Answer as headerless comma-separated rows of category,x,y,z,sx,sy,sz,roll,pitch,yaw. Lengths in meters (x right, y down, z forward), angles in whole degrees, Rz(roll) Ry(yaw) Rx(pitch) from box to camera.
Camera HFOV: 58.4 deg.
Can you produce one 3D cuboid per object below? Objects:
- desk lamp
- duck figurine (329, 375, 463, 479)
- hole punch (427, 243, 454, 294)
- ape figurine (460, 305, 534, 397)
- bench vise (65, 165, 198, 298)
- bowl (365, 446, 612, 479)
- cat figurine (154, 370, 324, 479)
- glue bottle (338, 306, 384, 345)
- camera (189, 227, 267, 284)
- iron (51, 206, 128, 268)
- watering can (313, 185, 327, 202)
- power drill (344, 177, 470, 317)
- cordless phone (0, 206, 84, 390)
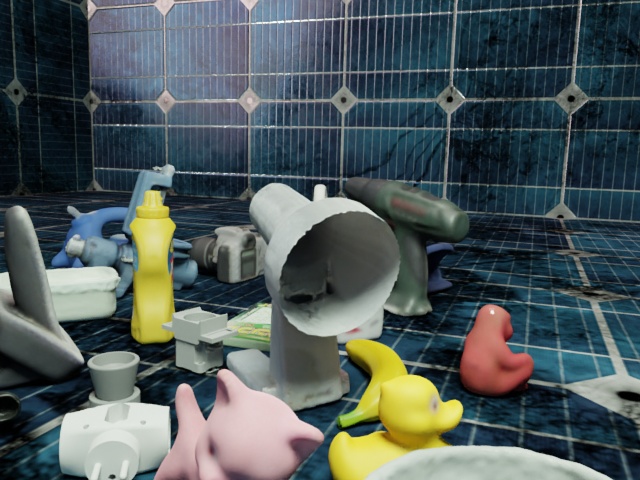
desk lamp,-0.021,0.054,0.564,0.118,0.213,0.202,-3,10,-28
duck figurine,0.059,0.143,0.422,0.104,0.086,0.077,1,9,-6
hole punch,0.183,0.047,1.062,0.100,0.091,0.109,10,12,43
ape figurine,0.184,0.115,0.611,0.076,0.092,0.077,-2,9,-23
bench vise,-0.303,-0.015,0.954,0.121,0.220,0.208,9,11,40
bowl,0.093,0.171,0.275,0.167,0.075,0.167,2,9,0
cat figurine,-0.057,0.132,0.363,0.067,0.118,0.127,-6,12,-42
glue bottle,0.049,0.048,0.754,0.078,0.173,0.037,-4,10,-32
camera,-0.182,0.021,1.137,0.136,0.101,0.143,6,10,28
iron,-0.373,-0.001,1.108,0.118,0.141,0.259,9,11,39
watering can,0.009,0.003,0.975,0.173,0.194,0.100,-1,9,-16
power drill,0.125,0.008,0.917,0.228,0.208,0.076,9,12,41
cordless phone,-0.316,0.052,0.622,0.094,0.185,0.147,-5,11,-35
